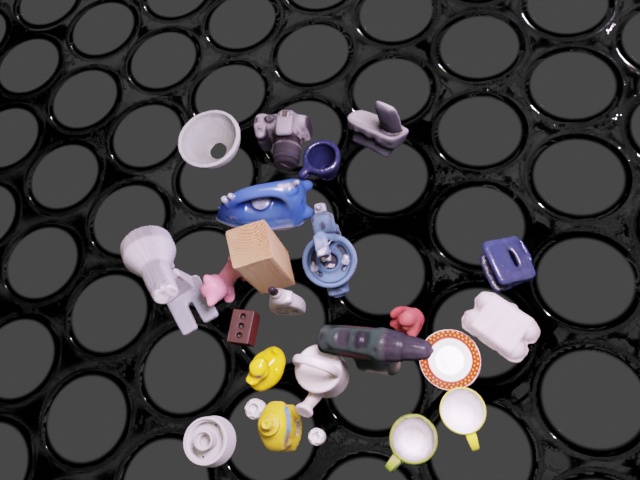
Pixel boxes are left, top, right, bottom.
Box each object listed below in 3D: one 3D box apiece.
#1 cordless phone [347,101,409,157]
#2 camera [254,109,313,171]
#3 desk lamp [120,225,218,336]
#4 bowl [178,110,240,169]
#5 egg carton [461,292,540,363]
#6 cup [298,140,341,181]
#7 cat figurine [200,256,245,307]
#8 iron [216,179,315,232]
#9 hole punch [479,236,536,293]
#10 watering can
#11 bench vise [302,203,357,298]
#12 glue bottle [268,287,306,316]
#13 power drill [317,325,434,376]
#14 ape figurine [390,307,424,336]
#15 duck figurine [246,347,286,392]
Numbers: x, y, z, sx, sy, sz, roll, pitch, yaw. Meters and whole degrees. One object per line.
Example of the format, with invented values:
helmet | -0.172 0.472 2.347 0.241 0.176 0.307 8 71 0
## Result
cordless phone | 0.133 -0.293 1.368 0.147 0.185 0.094 25 76 18
camera | -0.099 -0.252 1.442 0.143 0.101 0.137 0 70 11
desk lamp | -0.343 0.090 1.302 0.118 0.214 0.203 -33 68 -2
bowl | -0.277 -0.248 1.489 0.167 0.075 0.167 -3 70 10
egg carton | 0.381 0.181 1.209 0.150 0.069 0.107 34 80 20
cup | 0.001 -0.176 1.398 0.118 0.095 0.091 -41 68 -6
cat figurine | -0.230 0.096 1.330 0.067 0.118 0.128 27 77 19
iron | -0.147 -0.093 1.371 0.258 0.142 0.118 -9 69 7
hole punch | 0.408 0.045 1.243 0.101 0.091 0.108 -21 68 3
watering can | -0.001 0.275 1.180 0.100 0.194 0.173 -6 69 9
bench vise | 0.001 0.010 1.262 0.121 0.220 0.207 -30 67 -1
glue bottle | -0.084 0.130 1.260 0.078 0.173 0.037 -3 69 10
power drill | 0.116 0.223 1.169 0.229 0.209 0.075 5 71 13
ape figurine | 0.188 0.174 1.236 0.076 0.092 0.077 -19 68 4
duck figurine | -0.124 0.280 1.260 0.077 0.086 0.105 32 79 20
